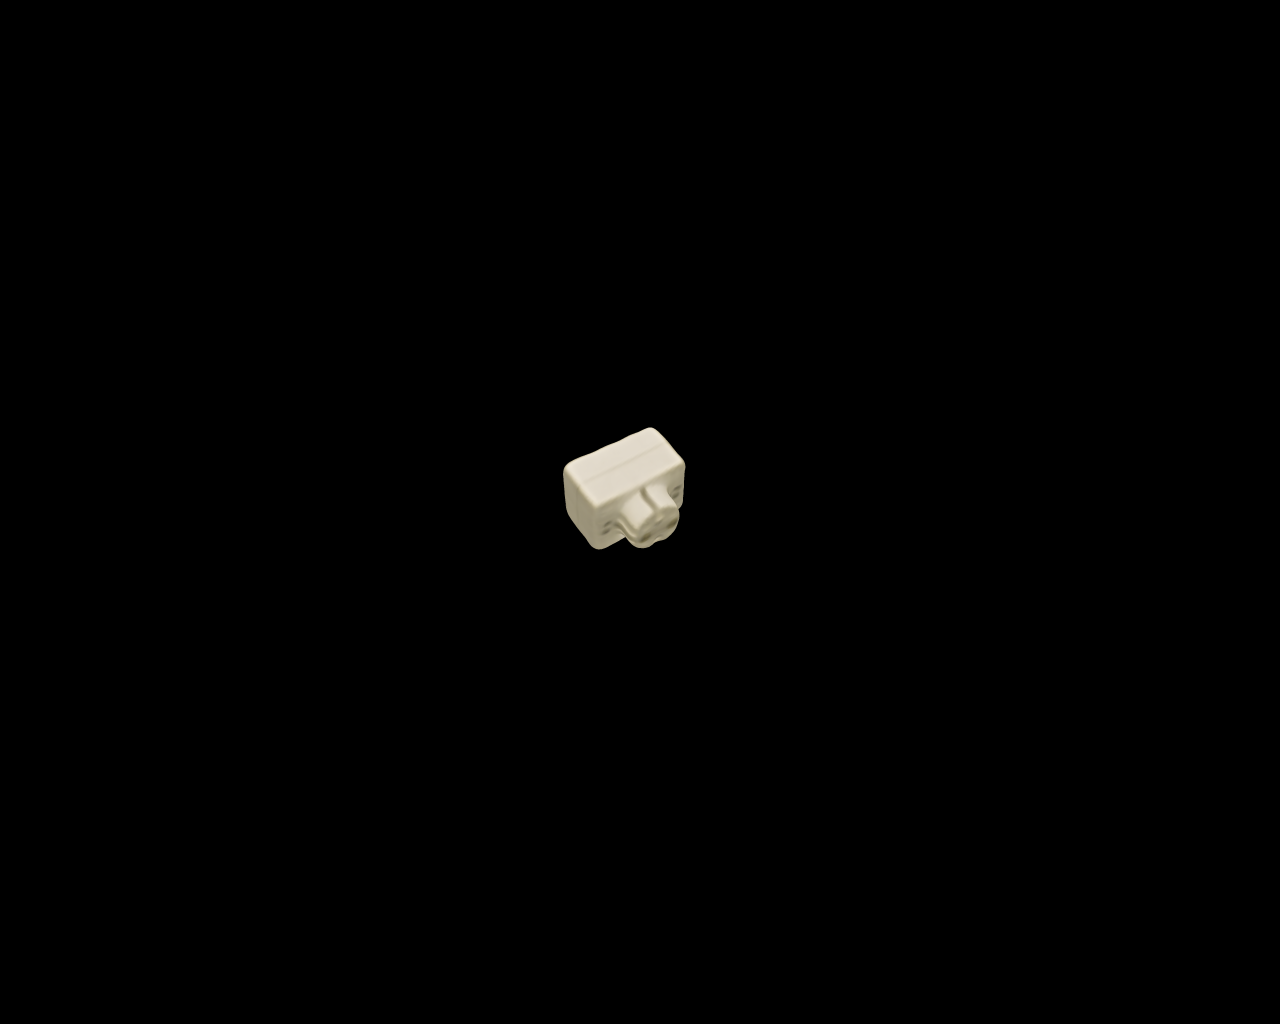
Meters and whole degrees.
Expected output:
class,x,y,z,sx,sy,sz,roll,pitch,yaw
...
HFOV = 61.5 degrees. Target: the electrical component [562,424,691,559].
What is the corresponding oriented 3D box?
class,x,y,z,sx,sy,sz,roll,pitch,yaw
electrical component,0.001,-0.003,0.650,0.066,0.077,0.047,-27,-33,-19
